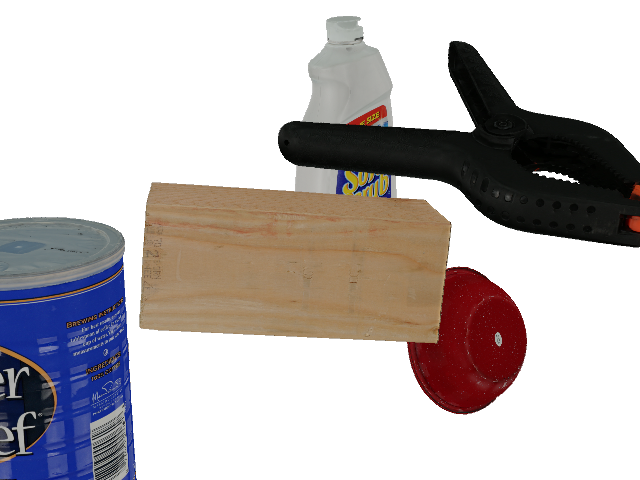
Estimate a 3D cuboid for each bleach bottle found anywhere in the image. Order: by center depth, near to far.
[{"bbox_3d":[0.018,-0.067,0.933,0.102,0.251,0.068,-16,24,-31],"label":"bleach bottle"}]

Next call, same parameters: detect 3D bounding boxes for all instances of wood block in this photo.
[{"bbox_3d":[-0.022,0.015,0.763,0.206,0.090,0.091,4,12,-7],"label":"wood block"}]

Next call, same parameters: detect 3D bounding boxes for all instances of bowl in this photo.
[{"bbox_3d":[0.171,0.107,1.148,0.161,0.162,0.055,0,-5,-37],"label":"bowl"}]

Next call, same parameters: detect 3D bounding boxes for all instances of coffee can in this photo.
[{"bbox_3d":[-0.147,0.068,0.542,0.103,0.140,0.103,0,16,0],"label":"coffee can"}]

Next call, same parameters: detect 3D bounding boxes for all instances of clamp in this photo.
[{"bbox_3d":[0.090,-0.048,0.597,0.164,0.036,0.210,-26,43,-28],"label":"clamp"}]
